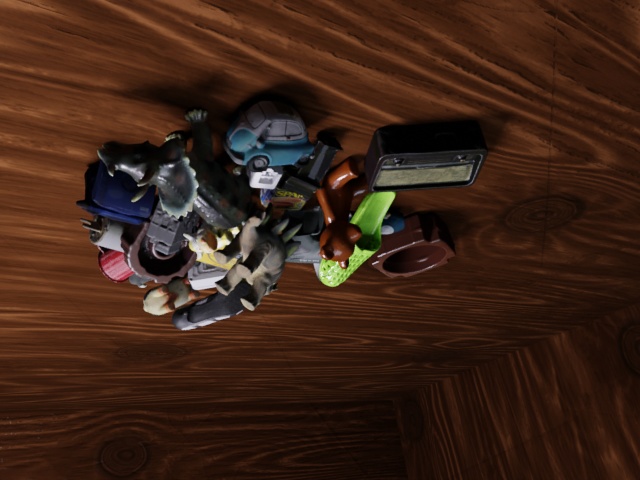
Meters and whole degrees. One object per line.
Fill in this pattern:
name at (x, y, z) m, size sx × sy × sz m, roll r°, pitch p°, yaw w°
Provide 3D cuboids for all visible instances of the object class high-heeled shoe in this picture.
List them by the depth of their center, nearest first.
high-heeled shoe at (-0.274, 0.180, 1.445) m, size 0.249 × 0.086 × 0.145 m, roll -15°, pitch 167°, yaw -19°

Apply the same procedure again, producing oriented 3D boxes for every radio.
radio at (0.211, -0.163, 1.078) m, size 0.230 × 0.073 × 0.131 m, roll -6°, pitch 153°, yaw -8°

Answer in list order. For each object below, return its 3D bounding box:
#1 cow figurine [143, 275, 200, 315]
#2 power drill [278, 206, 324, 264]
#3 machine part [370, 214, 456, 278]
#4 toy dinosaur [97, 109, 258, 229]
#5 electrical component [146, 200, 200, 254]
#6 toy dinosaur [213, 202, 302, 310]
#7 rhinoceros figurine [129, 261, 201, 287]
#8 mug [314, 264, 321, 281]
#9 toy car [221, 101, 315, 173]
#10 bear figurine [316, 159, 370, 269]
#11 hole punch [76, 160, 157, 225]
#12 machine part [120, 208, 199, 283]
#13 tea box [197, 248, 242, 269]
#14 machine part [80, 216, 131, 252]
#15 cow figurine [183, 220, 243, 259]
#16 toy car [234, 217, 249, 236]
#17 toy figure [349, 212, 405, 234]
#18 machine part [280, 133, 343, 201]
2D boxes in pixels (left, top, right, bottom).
cow figurine at (-0.386, 0.142, 1.414) m, size 0.127 × 0.085 × 0.195 m, roll -18°, pitch -174°, yaw 26°
power drill at (-0.003, -0.004, 1.302) m, size 0.232 × 0.086 × 0.207 m, roll -3°, pitch 159°, yaw 13°
machine part at (0.243, 0.017, 1.428) m, size 0.201 × 0.087 × 0.201 m, roll -22°, pitch 152°, yaw 24°
toy dinosaur at (-0.195, -0.088, 0.970) m, size 0.131 × 0.192 × 0.404 m, roll -18°, pitch 151°, yaw 21°
electrical component at (-0.283, -0.040, 1.061) m, size 0.058 × 0.134 × 0.115 m, roll 24°, pitch -170°, yaw 6°
toy dinosaur at (-0.121, 0.046, 1.135) m, size 0.105 × 0.198 × 0.471 m, roll 36°, pitch 154°, yaw 10°
rhinoceros figurine at (-0.391, 0.060, 1.331) m, size 0.190 × 0.073 × 0.112 m, roll -18°, pitch 166°, yaw 8°
mug at (0.042, 0.052, 1.450) m, size 0.107 × 0.081 × 0.109 m, roll -15°, pitch 150°, yaw -14°
toy car at (-0.080, -0.184, 0.922) m, size 0.161 × 0.109 × 0.102 m, roll -5°, pitch 137°, yaw -27°
bear figurine at (0.052, -0.048, 1.118) m, size 0.132 × 0.196 × 0.120 m, roll -24°, pitch 147°, yaw 26°
hole punch at (-0.362, -0.099, 0.987) m, size 0.142 × 0.116 × 0.092 m, roll 19°, pitch 134°, yaw -44°
machine part at (-0.338, 0.006, 1.160) m, size 0.179 × 0.056 × 0.179 m, roll -22°, pitch 128°, yaw -32°
tea box at (-0.216, 0.020, 1.308) m, size 0.098 × 0.068 × 0.169 m, roll -29°, pitch 146°, yaw 35°
machine part at (-0.412, -0.006, 1.185) m, size 0.079 × 0.079 × 0.243 m, roll -28°, pitch 149°, yaw 32°
cow figurine at (-0.224, -0.010, 1.079) m, size 0.098 × 0.068 × 0.167 m, roll -19°, pitch -169°, yaw 19°
toy car at (-0.178, -0.026, 1.223) m, size 0.073 × 0.056 × 0.201 m, roll -24°, pitch 142°, yaw 27°
toy figure at (0.128, -0.042, 1.313) m, size 0.154 × 0.058 × 0.064 m, roll -5°, pitch 117°, yaw -5°
machine part at (-0.015, -0.141, 1.038) m, size 0.084 × 0.039 × 0.139 m, roll 27°, pitch 117°, yaw -25°
